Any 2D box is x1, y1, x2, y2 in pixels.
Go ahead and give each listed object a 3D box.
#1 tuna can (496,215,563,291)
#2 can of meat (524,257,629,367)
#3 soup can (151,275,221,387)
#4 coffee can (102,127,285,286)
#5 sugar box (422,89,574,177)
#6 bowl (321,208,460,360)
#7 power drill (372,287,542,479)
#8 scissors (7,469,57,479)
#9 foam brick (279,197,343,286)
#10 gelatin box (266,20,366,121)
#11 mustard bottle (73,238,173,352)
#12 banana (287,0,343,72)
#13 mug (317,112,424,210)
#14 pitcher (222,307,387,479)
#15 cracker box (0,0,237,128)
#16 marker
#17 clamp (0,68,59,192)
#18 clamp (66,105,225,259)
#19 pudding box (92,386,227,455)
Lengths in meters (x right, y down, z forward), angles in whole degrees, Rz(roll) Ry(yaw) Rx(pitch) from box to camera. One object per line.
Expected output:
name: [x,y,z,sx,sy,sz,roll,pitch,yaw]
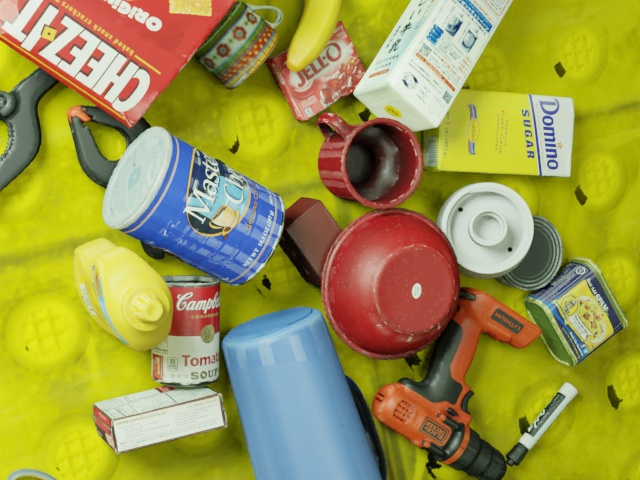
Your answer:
tuna can: [0.234,0.014,1.224,0.086,0.034,0.086,-2,95,-22]
can of meat: [0.297,0.085,1.244,0.084,0.057,0.102,-36,106,-14]
soup can: [-0.133,0.089,1.061,0.068,0.069,0.102,0,95,-22]
coffee can: [-0.118,-0.030,1.007,0.140,0.103,0.103,29,83,-32]
sugar box: [0.201,-0.119,1.194,0.176,0.048,0.093,0,94,-21]
bowl: [0.085,0.048,1.093,0.161,0.055,0.162,-2,95,-22]
power drill: [0.171,0.162,1.197,0.184,0.057,0.187,34,81,-21]
scissors: [-0.242,0.307,1.062,0.201,0.016,0.096,45,79,-19]
foam brick: [-0.007,0.001,1.114,0.051,0.053,0.078,-40,107,-15]
gelatin box: [-0.001,-0.176,1.115,0.089,0.030,0.073,-32,105,-17]
mustard bottle: [-0.176,0.052,0.973,0.058,0.192,0.096,-23,103,-20]
banana: [-0.007,-0.265,1.090,0.069,0.037,0.198,-3,80,-12]
mug: [0.040,-0.088,1.111,0.117,0.082,0.093,42,78,-20]
pitcher: [-0.010,0.194,1.098,0.145,0.149,0.243,-17,97,-5]
cracker box: [-0.169,-0.230,0.941,0.164,0.072,0.214,34,108,-26]
marker: [0.260,0.219,1.259,0.121,0.020,0.020,-47,109,-12]
clamp: [-0.290,-0.132,0.997,0.164,0.036,0.210,6,90,-24]
clamp: [-0.171,-0.078,1.049,0.120,0.039,0.171,-47,116,-20]
pudding box: [-0.158,0.172,1.045,0.113,0.090,0.039,-13,98,-22]
